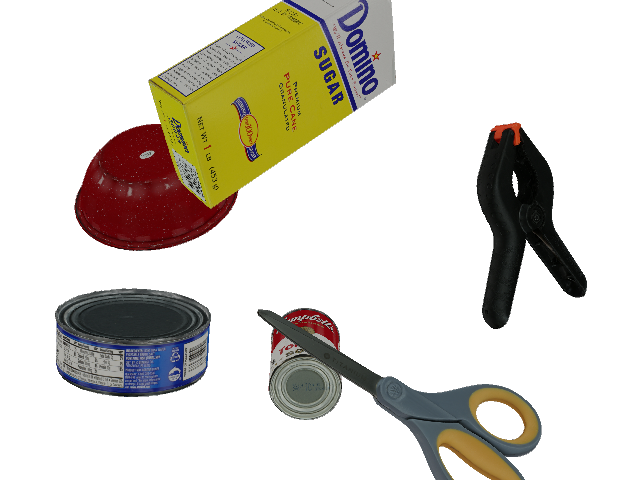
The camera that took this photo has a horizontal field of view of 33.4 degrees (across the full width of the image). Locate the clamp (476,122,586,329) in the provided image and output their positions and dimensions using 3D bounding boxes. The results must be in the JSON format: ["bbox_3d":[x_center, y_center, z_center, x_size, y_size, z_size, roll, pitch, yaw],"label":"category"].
[{"bbox_3d":[0.166,-0.010,0.909,0.120,0.171,0.039,-27,11,-40],"label":"clamp"}]

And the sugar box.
[{"bbox_3d":[-0.025,-0.107,0.721,0.176,0.093,0.048,-35,52,-21],"label":"sugar box"}]

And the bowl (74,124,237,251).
[{"bbox_3d":[-0.162,-0.063,1.025,0.162,0.055,0.162,-4,43,3],"label":"bowl"}]

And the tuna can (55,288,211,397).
[{"bbox_3d":[-0.105,0.056,0.598,0.086,0.034,0.086,4,15,-1],"label":"tuna can"}]

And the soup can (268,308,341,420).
[{"bbox_3d":[-0.015,0.115,1.004,0.068,0.068,0.102,0,21,-1],"label":"soup can"}]

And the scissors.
[{"bbox_3d":[0.060,0.090,0.670,0.096,0.202,0.016,-39,-10,-36],"label":"scissors"}]
